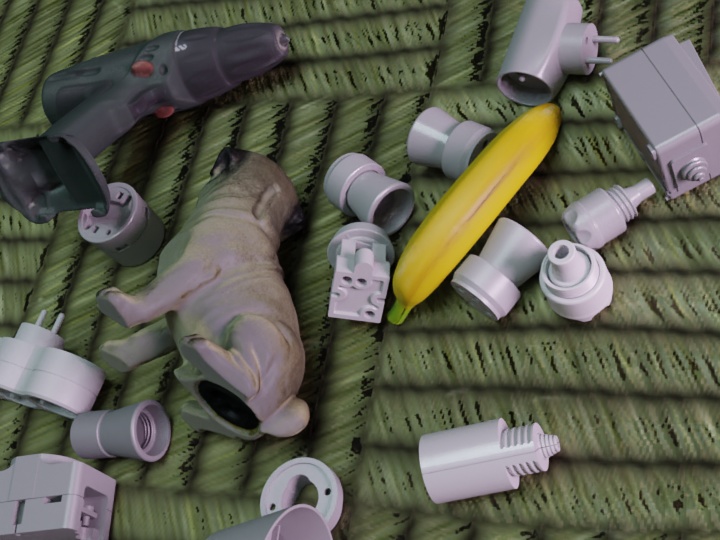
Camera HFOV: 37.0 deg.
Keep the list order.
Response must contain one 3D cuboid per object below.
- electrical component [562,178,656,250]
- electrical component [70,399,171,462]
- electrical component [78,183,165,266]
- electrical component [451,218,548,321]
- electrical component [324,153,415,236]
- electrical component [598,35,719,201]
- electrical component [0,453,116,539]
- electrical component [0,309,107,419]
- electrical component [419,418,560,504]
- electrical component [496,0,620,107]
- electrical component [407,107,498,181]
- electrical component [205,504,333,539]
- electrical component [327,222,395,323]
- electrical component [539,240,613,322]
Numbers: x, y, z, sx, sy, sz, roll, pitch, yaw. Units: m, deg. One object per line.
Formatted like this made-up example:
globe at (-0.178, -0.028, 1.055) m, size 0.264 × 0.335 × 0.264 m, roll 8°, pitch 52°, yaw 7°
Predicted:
electrical component at (0.166, -0.040, 0.710) m, size 0.061 × 0.035 × 0.035 m, roll -32°, pitch 54°, yaw 2°
electrical component at (-0.176, 0.118, 0.777) m, size 0.065 × 0.044 × 0.044 m, roll -8°, pitch 59°, yaw 26°
electrical component at (-0.191, -0.035, 0.868) m, size 0.055 × 0.047 × 0.055 m, roll -12°, pitch 58°, yaw 19°
electrical component at (0.093, 0.000, 0.715) m, size 0.045 × 0.045 × 0.055 m, roll 35°, pitch 82°, yaw 36°
electrical component at (0.006, -0.056, 0.788) m, size 0.045 × 0.045 × 0.055 m, roll -47°, pitch 53°, yaw -6°
electrical component at (0.209, -0.097, 0.705) m, size 0.061 × 0.061 × 0.096 m, roll -28°, pitch 54°, yaw 9°
electrical component at (-0.226, 0.166, 0.766) m, size 0.089 × 0.050 × 0.055 m, roll -11°, pitch 59°, yaw 20°
electrical component at (-0.254, 0.065, 0.837) m, size 0.138 × 0.052 × 0.073 m, roll 9°, pitch 66°, yaw 29°
electrical component at (0.081, 0.113, 0.655) m, size 0.081 × 0.043 × 0.043 m, roll -15°, pitch 57°, yaw 17°
electrical component at (0.148, -0.161, 0.783) m, size 0.079 × 0.043 × 0.077 m, roll 10°, pitch 67°, yaw 29°
electrical component at (0.068, -0.089, 0.777) m, size 0.055 × 0.045 × 0.045 m, roll 27°, pitch 76°, yaw 34°
electrical component at (-0.055, 0.194, 0.641) m, size 0.064 × 0.099 × 0.099 m, roll -17°, pitch 56°, yaw 24°
electrical component at (0.000, 0.000, 0.752) m, size 0.048 × 0.066 × 0.055 m, roll 7°, pitch 43°, yaw -4°
electrical component at (0.135, 0.003, 0.682) m, size 0.043 × 0.062 × 0.043 m, roll -12°, pitch 58°, yaw 19°
